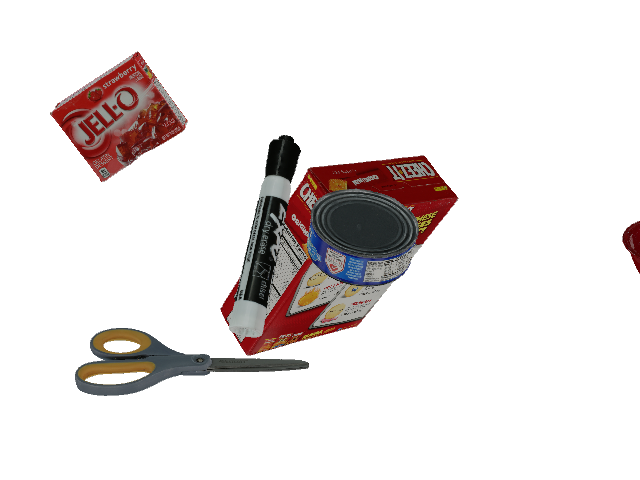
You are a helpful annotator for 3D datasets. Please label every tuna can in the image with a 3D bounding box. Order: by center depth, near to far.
[{"bbox_3d":[0.033,-0.003,0.843,0.086,0.034,0.086,6,38,-5],"label":"tuna can"}]

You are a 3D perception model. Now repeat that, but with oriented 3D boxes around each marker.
[{"bbox_3d":[-0.030,-0.005,0.604,0.020,0.121,0.020,9,-22,4],"label":"marker"}]

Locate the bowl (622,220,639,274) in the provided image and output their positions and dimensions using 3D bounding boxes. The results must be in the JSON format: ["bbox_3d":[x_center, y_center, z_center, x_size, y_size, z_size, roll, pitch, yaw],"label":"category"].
[{"bbox_3d":[0.406,0.026,1.150,0.162,0.055,0.162,-2,24,1],"label":"bowl"}]

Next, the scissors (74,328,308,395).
[{"bbox_3d":[-0.120,0.101,0.957,0.201,0.016,0.096,-7,32,-18],"label":"scissors"}]

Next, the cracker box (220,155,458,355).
[{"bbox_3d":[0.014,0.013,1.075,0.163,0.072,0.214,-10,-35,-42],"label":"cracker box"}]

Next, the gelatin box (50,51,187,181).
[{"bbox_3d":[-0.168,-0.103,0.893,0.089,0.073,0.030,-30,20,12],"label":"gelatin box"}]
